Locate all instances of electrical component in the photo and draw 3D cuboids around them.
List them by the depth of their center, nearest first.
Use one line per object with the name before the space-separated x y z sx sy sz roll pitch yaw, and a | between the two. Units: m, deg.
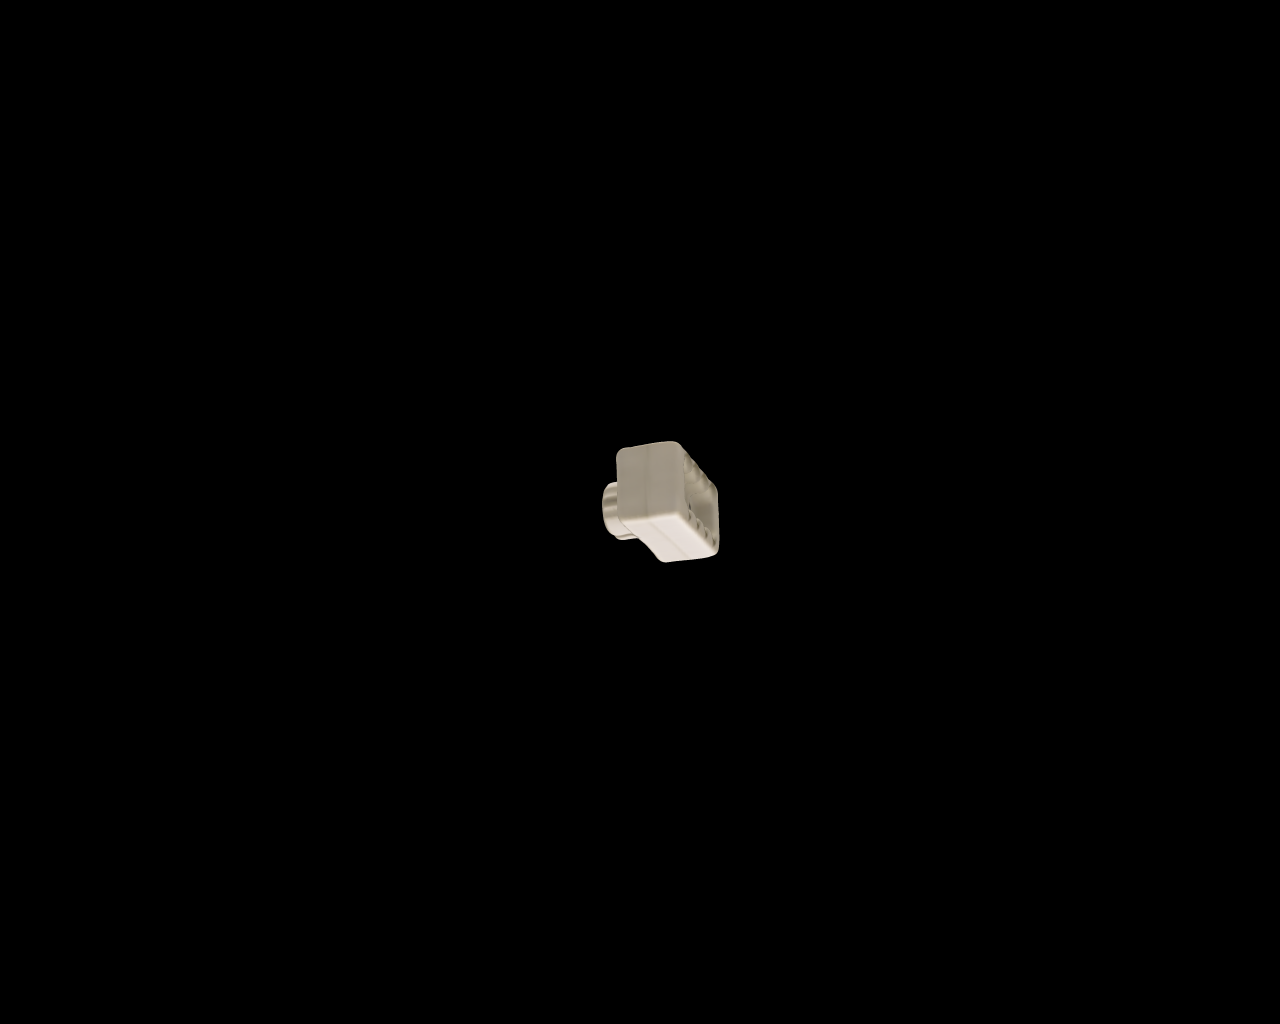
electrical component | 0.001 -0.003 0.650 0.076 0.047 0.083 -7 -21 18
